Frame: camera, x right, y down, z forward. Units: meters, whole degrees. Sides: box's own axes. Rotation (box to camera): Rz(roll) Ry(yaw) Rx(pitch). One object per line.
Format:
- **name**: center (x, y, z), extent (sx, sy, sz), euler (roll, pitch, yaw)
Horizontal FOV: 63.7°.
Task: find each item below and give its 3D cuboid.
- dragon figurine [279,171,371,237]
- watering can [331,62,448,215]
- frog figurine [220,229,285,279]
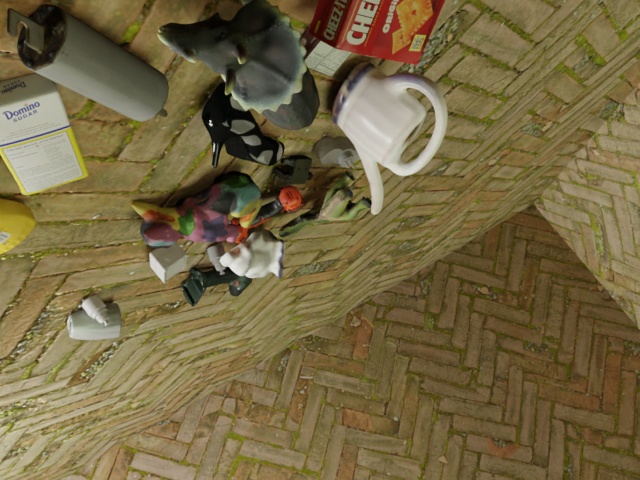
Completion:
- **dragon figurine**: center (0.004, -0.064, 1.278), extent (0.241, 0.122, 0.412), euler (-33, -2, 13)
- **watering can**: center (0.111, -0.203, 1.022), extent (0.106, 0.225, 0.340), euler (-40, -11, -37)
- **frog figurine**: center (-0.176, 0.040, 1.292), extent (0.160, 0.125, 0.134), euler (-3, -39, -23)
